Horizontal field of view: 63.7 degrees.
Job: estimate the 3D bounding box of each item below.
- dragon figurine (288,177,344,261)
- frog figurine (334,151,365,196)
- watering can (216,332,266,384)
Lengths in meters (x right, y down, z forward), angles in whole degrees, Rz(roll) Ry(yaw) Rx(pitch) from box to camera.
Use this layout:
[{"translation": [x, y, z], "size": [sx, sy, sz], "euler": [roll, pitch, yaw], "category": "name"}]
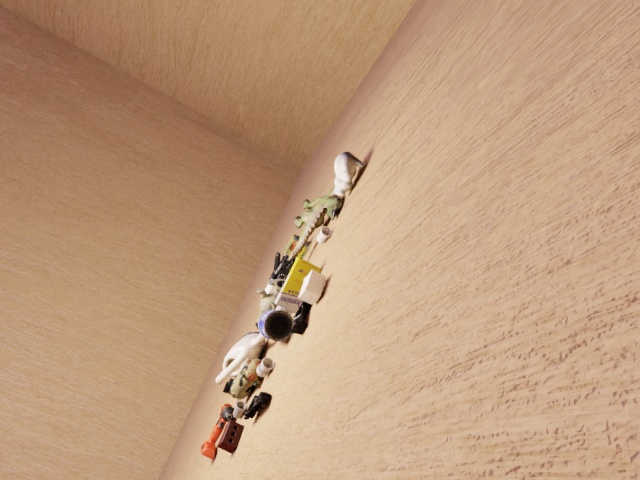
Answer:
[{"translation": [0.006, -0.104, 2.065], "size": [0.240, 0.121, 0.417], "euler": [-26, 37, 61], "category": "dragon figurine"}, {"translation": [0.091, -0.255, 1.974], "size": [0.159, 0.121, 0.139], "euler": [-50, 30, 6], "category": "frog figurine"}, {"translation": [-0.269, 0.418, 1.970], "size": [0.344, 0.104, 0.226], "euler": [-46, 0, 16], "category": "watering can"}]
